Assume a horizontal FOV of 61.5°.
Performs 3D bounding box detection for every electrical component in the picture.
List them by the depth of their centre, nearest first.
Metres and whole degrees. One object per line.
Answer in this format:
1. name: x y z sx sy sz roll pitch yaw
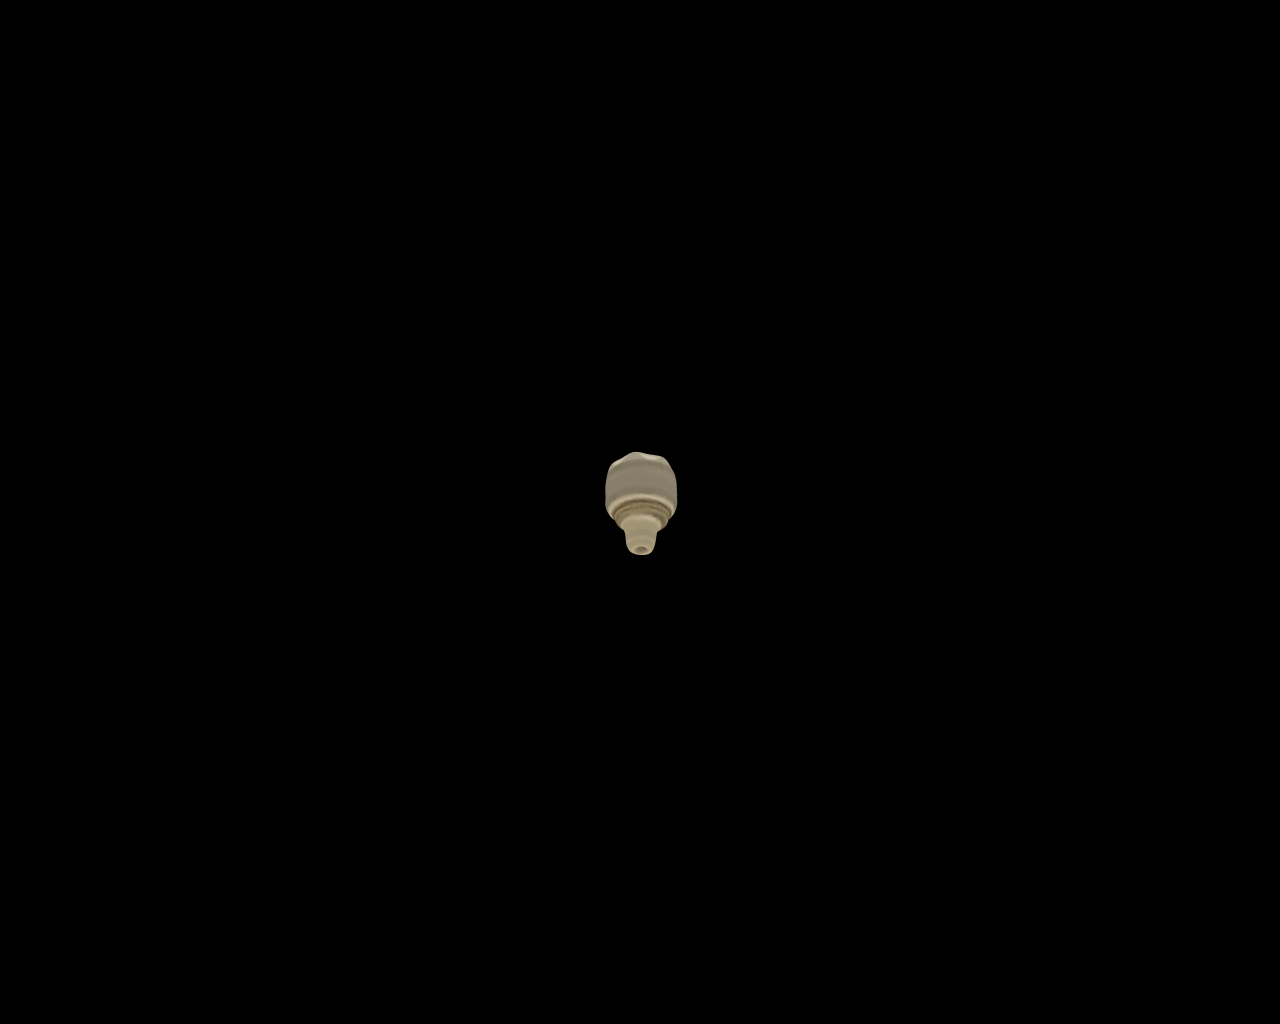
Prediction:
1. electrical component: 0.001 -0.003 0.650 0.043 0.062 0.043 0 -32 0
